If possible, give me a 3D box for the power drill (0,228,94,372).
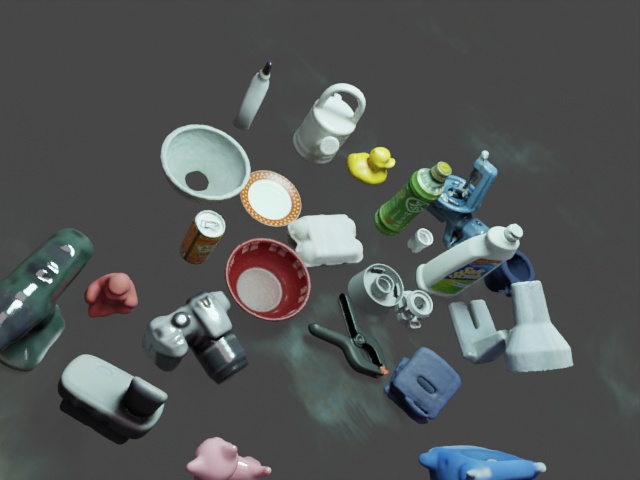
[{"bbox_3d":[-0.390,0.098,0.763,0.076,0.208,0.230,31,52,-9],"label":"power drill"}]

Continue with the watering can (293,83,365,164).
[{"bbox_3d":[0.026,-0.246,1.202,0.101,0.193,0.173,2,62,-28],"label":"watering can"}]

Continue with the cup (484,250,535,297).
[{"bbox_3d":[0.413,0.090,1.280,0.092,0.094,0.118,29,53,-10],"label":"cup"}]

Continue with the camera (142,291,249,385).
[{"bbox_3d":[-0.183,0.163,0.907,0.143,0.100,0.137,-28,78,-37],"label":"camera"}]

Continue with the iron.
[{"bbox_3d":[0.309,0.411,1.005,0.259,0.141,0.118,5,60,-26],"label":"iron"}]

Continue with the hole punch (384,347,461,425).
[{"bbox_3d":[0.191,0.269,1.055,0.109,0.091,0.101,42,51,-1],"label":"hole punch"}]

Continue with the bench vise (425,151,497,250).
[{"bbox_3d":[0.337,-0.086,1.262,0.207,0.219,0.122,43,51,0],"label":"bench vise"}]

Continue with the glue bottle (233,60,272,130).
[{"bbox_3d":[-0.130,-0.302,1.162,0.037,0.173,0.078,22,54,-16],"label":"glue bottle"}]

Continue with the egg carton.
[{"bbox_3d":[0.010,0.004,1.126,0.151,0.069,0.107,-5,65,-31],"label":"egg carton"}]

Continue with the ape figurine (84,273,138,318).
[{"bbox_3d":[-0.318,0.080,0.887,0.078,0.092,0.076,31,52,-9],"label":"ape figurine"}]

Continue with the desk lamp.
[{"bbox_3d":[0.374,0.181,1.130,0.118,0.213,0.203,-2,63,-29],"label":"desk lamp"}]

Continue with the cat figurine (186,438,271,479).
[{"bbox_3d":[-0.133,0.326,0.828,0.128,0.117,0.067,21,54,-16],"label":"cat figurine"}]

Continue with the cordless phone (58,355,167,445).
[{"bbox_3d":[-0.276,0.200,0.780,0.148,0.184,0.094,31,52,-9],"label":"cordless phone"}]

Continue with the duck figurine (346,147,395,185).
[{"bbox_3d":[0.117,-0.175,1.279,0.105,0.086,0.077,16,56,-20],"label":"duck figurine"}]

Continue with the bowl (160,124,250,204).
[{"bbox_3d":[-0.220,-0.129,1.074,0.168,0.074,0.167,14,57,-21],"label":"bowl"}]
